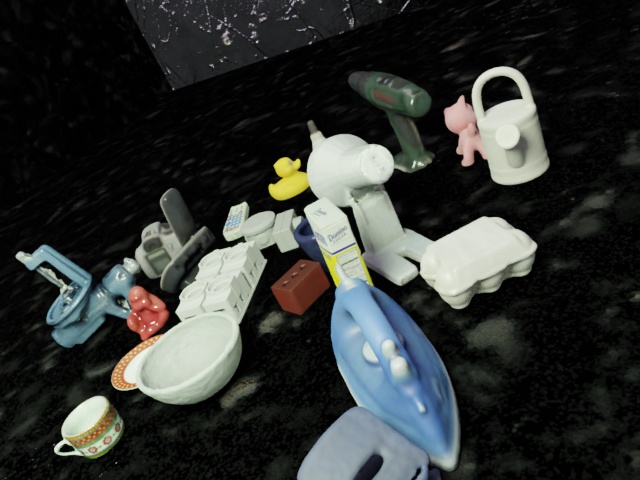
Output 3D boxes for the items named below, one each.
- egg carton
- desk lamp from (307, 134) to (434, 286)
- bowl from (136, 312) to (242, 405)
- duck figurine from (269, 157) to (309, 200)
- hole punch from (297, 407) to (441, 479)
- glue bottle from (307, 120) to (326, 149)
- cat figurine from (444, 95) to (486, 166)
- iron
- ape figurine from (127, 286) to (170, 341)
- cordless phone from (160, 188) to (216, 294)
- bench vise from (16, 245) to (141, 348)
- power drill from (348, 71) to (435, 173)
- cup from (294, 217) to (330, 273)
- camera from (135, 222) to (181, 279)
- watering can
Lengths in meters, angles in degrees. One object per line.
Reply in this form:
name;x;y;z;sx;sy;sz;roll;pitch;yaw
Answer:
egg carton;0.218;0.028;0.799;0.150;0.069;0.107;-28;27;-4
desk lamp;0.084;-0.064;0.917;0.118;0.214;0.202;-33;28;-14
bowl;-0.181;0.187;0.852;0.167;0.075;0.167;-20;27;11
duck figurine;-0.080;-0.151;1.353;0.104;0.086;0.077;-30;27;-8
hole punch;0.050;0.231;0.557;0.100;0.091;0.109;8;42;47
glue bottle;0.013;-0.178;1.225;0.078;0.173;0.037;-10;31;27
cat figurine;0.288;-0.224;1.133;0.067;0.118;0.127;-21;27;10
iron;0.077;0.129;0.660;0.118;0.142;0.257;-28;27;-4
ape figurine;-0.324;0.127;1.062;0.077;0.092;0.076;-17;28;17
cordless phone;-0.289;0.002;1.151;0.094;0.185;0.148;-9;32;30
bench vise;-0.471;0.080;1.129;0.208;0.220;0.121;-40;30;-26
power drill;0.156;-0.252;1.195;0.076;0.209;0.228;-35;28;-18
cup;0.009;0.004;0.993;0.092;0.095;0.117;-28;27;-5
camera;-0.342;-0.002;1.297;0.143;0.101;0.136;-25;27;2
watering can;0.322;-0.198;0.973;0.101;0.194;0.172;-23;27;4
